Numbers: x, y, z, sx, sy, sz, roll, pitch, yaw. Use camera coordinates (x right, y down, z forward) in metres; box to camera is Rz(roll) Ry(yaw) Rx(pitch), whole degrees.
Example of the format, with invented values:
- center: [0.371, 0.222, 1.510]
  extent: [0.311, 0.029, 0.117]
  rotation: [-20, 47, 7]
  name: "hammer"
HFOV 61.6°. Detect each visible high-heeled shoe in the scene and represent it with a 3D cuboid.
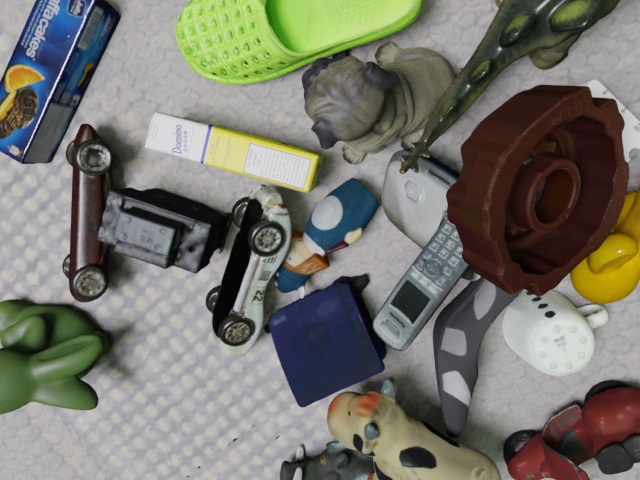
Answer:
- center: [0.198, 0.091, 0.589]
  extent: [0.145, 0.086, 0.248]
  rotation: [-2, 90, 10]
  name: "high-heeled shoe"

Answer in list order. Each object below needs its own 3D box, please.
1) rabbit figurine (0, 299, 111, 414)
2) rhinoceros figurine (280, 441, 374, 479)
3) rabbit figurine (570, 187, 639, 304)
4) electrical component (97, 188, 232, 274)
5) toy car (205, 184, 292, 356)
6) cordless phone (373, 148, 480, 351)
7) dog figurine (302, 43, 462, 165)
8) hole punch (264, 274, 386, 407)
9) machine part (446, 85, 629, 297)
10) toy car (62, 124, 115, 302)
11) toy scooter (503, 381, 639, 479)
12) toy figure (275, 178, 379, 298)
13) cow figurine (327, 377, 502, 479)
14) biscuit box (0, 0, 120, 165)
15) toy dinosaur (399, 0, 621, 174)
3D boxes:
- center: [-0.321, 0.148, 0.598]
  extent: [0.159, 0.170, 0.121]
  rotation: [7, 99, 4]
  name: "rabbit figurine"
- center: [0.047, 0.289, 0.640]
  extent: [0.190, 0.073, 0.112]
  rotation: [-5, 99, 5]
  name: "rhinoceros figurine"
- center: [0.327, 0.006, 0.545]
  extent: [0.162, 0.122, 0.173]
  rotation: [12, 135, -33]
  name: "rabbit figurine"
- center: [-0.166, -0.013, 0.581]
  extent: [0.115, 0.134, 0.058]
  rotation: [16, 100, 0]
  name: "electrical component"
- center: [-0.079, 0.035, 0.598]
  extent: [0.056, 0.074, 0.201]
  rotation: [8, 113, -31]
  name: "toy car"
- center: [0.098, 0.011, 0.566]
  extent: [0.147, 0.088, 0.184]
  rotation: [41, 101, 33]
  name: "cordless phone"
- center: [0.074, -0.139, 0.515]
  extent: [0.172, 0.190, 0.121]
  rotation: [-30, 95, 6]
  name: "dog figurine"
- center: [0.008, 0.115, 0.612]
  extent: [0.142, 0.092, 0.115]
  rotation: [-27, 92, 11]
  name: "hole punch"
- center: [0.187, -0.042, 0.458]
  extent: [0.179, 0.056, 0.179]
  rotation: [-13, 116, -28]
  name: "machine part"
- center: [-0.261, -0.029, 0.611]
  extent: [0.053, 0.089, 0.202]
  rotation: [2, 98, -30]
  name: "toy car"
- center: [0.296, 0.228, 0.581]
  extent: [0.184, 0.135, 0.075]
  rotation: [-29, 94, 7]
  name: "toy scooter"
- center: [-0.001, -0.002, 0.609]
  extent: [0.154, 0.064, 0.057]
  rotation: [-46, 117, 6]
  name: "toy figure"
- center: [0.095, 0.222, 0.560]
  extent: [0.195, 0.085, 0.127]
  rotation: [27, 139, 10]
  name: "cow figurine"
- center: [-0.304, -0.186, 0.603]
  extent: [0.063, 0.059, 0.202]
  rotation: [30, 99, 0]
  name: "biscuit box"
- center: [0.229, -0.237, 0.486]
  extent: [0.105, 0.198, 0.471]
  rotation: [39, 98, 1]
  name: "toy dinosaur"
